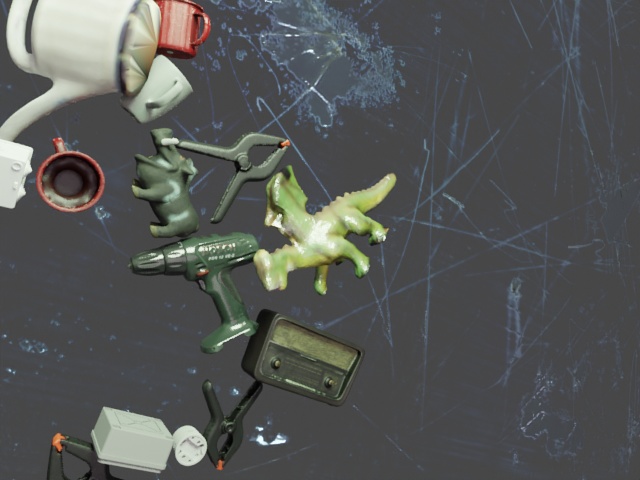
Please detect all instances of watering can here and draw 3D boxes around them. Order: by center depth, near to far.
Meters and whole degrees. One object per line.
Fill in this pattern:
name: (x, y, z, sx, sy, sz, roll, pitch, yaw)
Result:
watering can: (-0.373, -0.275, 0.792, 0.224, 0.104, 0.347, 14, 91, -1)

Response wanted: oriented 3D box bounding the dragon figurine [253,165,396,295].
dragon figurine: (0.003, -0.051, 1.016, 0.240, 0.121, 0.419, 42, 55, -22)
